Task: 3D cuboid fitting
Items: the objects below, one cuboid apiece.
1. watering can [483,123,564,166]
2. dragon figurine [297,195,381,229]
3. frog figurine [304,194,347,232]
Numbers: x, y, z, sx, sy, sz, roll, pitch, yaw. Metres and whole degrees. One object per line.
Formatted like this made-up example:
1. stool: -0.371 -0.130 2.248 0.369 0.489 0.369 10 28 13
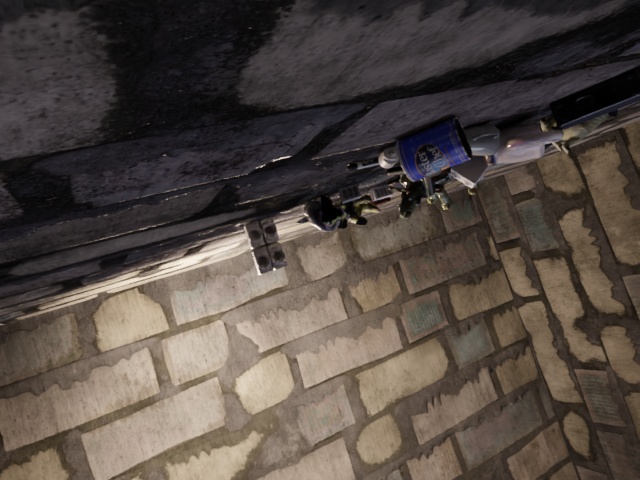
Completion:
1. watering can: 0.588 -0.282 1.514 0.223 0.104 0.349 -8 -176 20
2. dragon figurine: 0.072 -0.109 2.118 0.411 0.122 0.242 -8 -177 -17
3. frog figurine: 0.005 -0.090 1.783 0.137 0.123 0.159 18 173 -19
